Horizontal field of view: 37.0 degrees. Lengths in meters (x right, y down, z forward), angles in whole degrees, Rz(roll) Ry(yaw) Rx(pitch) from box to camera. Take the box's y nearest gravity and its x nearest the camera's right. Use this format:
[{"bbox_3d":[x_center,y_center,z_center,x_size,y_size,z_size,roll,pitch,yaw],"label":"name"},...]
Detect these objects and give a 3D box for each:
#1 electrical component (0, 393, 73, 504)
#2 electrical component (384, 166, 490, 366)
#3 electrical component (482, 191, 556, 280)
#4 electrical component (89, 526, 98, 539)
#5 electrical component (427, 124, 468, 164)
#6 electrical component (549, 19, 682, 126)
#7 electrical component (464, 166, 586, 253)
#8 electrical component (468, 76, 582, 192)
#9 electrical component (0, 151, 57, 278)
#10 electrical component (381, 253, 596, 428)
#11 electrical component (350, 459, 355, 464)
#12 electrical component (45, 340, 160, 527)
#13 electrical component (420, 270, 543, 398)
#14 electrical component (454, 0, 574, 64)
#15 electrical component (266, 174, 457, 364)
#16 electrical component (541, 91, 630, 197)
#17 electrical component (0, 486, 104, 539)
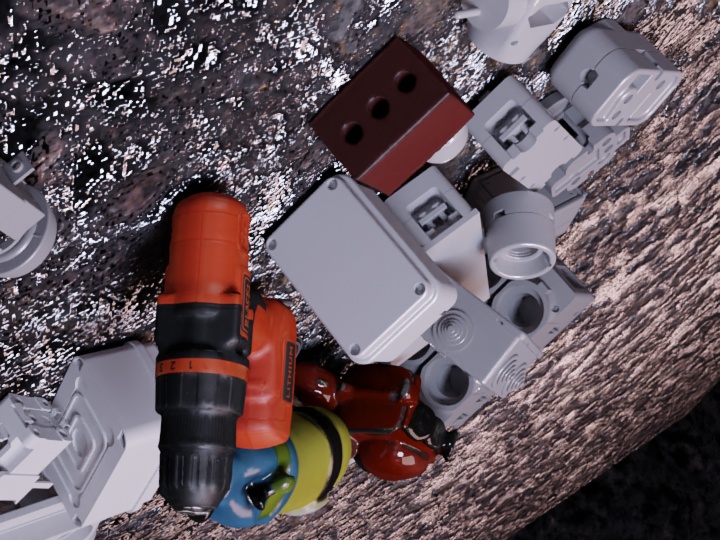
[{"bbox_3d":[-0.225,0.114,0.694,0.064,0.042,0.081,-43,158,7],"label":"electrical component"},{"bbox_3d":[0.040,0.001,0.859,0.105,0.060,0.186,-36,158,-5],"label":"electrical component"},{"bbox_3d":[0.121,-0.025,0.813,0.055,0.047,0.055,0,147,0],"label":"electrical component"},{"bbox_3d":[-0.228,0.202,0.871,0.035,0.035,0.061,-19,149,-40],"label":"electrical component"},{"bbox_3d":[0.051,-0.091,0.720,0.043,0.043,0.062,-37,159,-3],"label":"electrical component"},{"bbox_3d":[0.188,-0.147,0.802,0.095,0.059,0.053,-10,145,-50],"label":"electrical component"},{"bbox_3d":[0.128,-0.049,0.898,0.096,0.061,0.061,-26,155,-28],"label":"electrical component"},{"bbox_3d":[0.117,-0.101,0.786,0.050,0.055,0.089,-44,158,13],"label":"electrical component"},{"bbox_3d":[-0.173,-0.025,0.497,0.066,0.048,0.055,-39,151,1],"label":"electrical component"},{"bbox_3d":[0.109,0.050,1.003,0.186,0.105,0.060,-47,157,20],"label":"electrical component"},{"bbox_3d":[-0.029,0.152,1.026,0.051,0.080,0.080,-27,156,-39],"label":"electrical component"},{"bbox_3d":[-0.167,0.111,0.731,0.057,0.078,0.113,-12,146,-44],"label":"electrical component"},{"bbox_3d":[0.082,0.049,0.805,0.048,0.100,0.100,-52,158,0],"label":"electrical component"},{"bbox_3d":[0.087,-0.162,0.635,0.079,0.043,0.077,-20,152,-39],"label":"electrical component"},{"bbox_3d":[0.000,0.000,0.726,0.078,0.113,0.057,-44,161,13],"label":"electrical component"},{"bbox_3d":[0.164,-0.104,0.851,0.078,0.057,0.058,-38,158,-2],"label":"electrical component"},{"bbox_3d":[-0.250,0.178,0.751,0.121,0.063,0.078,-12,146,-49],"label":"electrical component"}]
